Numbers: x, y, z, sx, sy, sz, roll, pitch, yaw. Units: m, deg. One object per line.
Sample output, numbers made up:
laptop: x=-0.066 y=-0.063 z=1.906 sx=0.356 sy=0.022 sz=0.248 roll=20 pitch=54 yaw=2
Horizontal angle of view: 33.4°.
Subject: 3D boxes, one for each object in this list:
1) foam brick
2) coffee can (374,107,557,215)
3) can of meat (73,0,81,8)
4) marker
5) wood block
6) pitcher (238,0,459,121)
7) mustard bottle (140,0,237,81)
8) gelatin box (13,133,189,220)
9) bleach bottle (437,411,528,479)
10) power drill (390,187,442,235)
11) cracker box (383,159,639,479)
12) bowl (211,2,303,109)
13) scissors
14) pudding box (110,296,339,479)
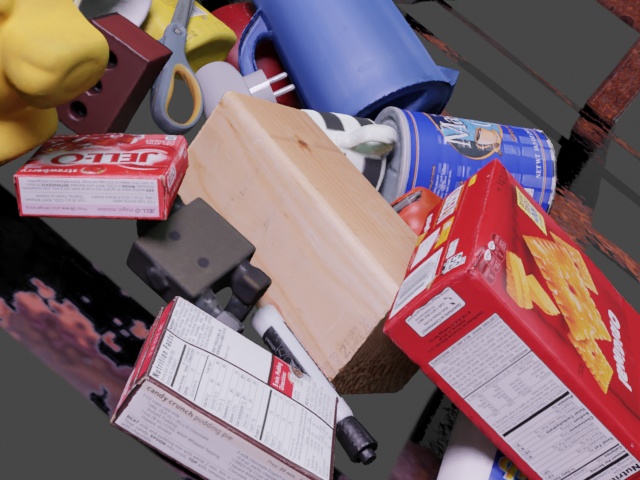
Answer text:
foam brick: x=-0.151 y=-0.114 z=0.753 sx=0.053 sy=0.078 sz=0.051 roll=35 pitch=22 yaw=-1
coffee can: x=0.117 y=-0.055 z=0.922 sx=0.140 sy=0.103 sz=0.103 roll=6 pitch=31 yaw=-16
can of meat: x=-0.217 y=-0.165 z=0.742 sx=0.083 sy=0.057 sz=0.102 roll=26 pitch=-10 yaw=-18
marker: x=-0.004 y=0.087 z=0.647 sx=0.020 sy=0.020 sz=0.121 roll=9 pitch=35 yaw=-51
wood block: x=-0.004 y=0.000 z=0.730 sx=0.090 sy=0.090 sz=0.206 roll=8 pitch=36 yaw=-50
pitcher: x=0.004 y=-0.196 z=1.013 sx=0.148 sy=0.145 sz=0.243 roll=-4 pitch=59 yaw=-52
mustard bottle: x=-0.172 y=-0.226 z=0.979 sx=0.192 sy=0.058 sz=0.096 roll=42 pitch=30 yaw=11
gelatin box: x=-0.128 y=-0.040 z=0.640 sx=0.089 sy=0.030 sz=0.073 roll=1 pitch=24 yaw=3
bleach bottle: x=0.108 y=0.169 z=0.599 sx=0.102 sy=0.068 sz=0.250 roll=40 pitch=24 yaw=0
power drill: x=0.123 y=0.057 z=0.820 sx=0.184 sy=0.057 sz=0.188 roll=31 pitch=26 yaw=-46
cracker box: x=0.146 y=0.070 z=0.637 sx=0.213 sy=0.072 sz=0.164 roll=45 pitch=27 yaw=-7
bowl: x=-0.057 y=-0.199 z=1.112 sx=0.162 sy=0.055 sz=0.162 roll=32 pitch=22 yaw=-15
scissors: x=-0.138 y=-0.171 z=0.890 sx=0.096 sy=0.016 sz=0.202 roll=12 pitch=51 yaw=-28
pudding box: x=-0.045 y=0.088 z=0.555 sx=0.113 sy=0.039 sz=0.090 roll=32 pitch=22 yaw=-9
